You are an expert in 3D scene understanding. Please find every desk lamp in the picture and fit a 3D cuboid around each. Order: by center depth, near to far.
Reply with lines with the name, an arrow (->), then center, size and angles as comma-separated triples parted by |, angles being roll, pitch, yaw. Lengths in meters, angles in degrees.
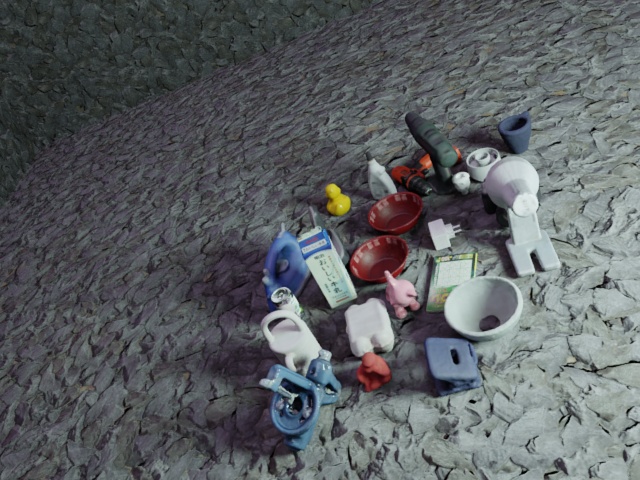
desk lamp -> 0.468, -0.062, 1.321 | 0.117, 0.214, 0.203 | -18, 38, 14

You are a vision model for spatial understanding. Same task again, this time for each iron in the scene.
iron -> -0.110, 0.080, 1.580 | 0.118, 0.142, 0.258 | -6, 42, 27

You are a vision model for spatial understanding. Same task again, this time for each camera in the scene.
camera -> 0.475, -0.105, 1.460 | 0.142, 0.101, 0.137 | 2, 47, 34

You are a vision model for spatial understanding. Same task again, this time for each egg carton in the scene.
egg carton -> 0.115, 0.207, 1.350 | 0.107, 0.070, 0.150 | -22, 38, 9

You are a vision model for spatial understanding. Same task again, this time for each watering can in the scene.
watering can -> -0.072, 0.227, 1.341 | 0.101, 0.195, 0.172 | -33, 37, -5

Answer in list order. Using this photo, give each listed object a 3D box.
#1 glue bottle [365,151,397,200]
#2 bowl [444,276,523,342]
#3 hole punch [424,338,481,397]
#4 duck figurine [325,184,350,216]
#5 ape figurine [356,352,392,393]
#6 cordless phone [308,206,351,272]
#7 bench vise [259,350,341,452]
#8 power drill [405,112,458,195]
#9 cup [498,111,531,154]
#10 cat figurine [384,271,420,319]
glue bottle -> 0.169, -0.191, 1.693 | 0.077, 0.174, 0.037 | 5, 48, 36
bowl -> 0.359, 0.161, 1.245 | 0.167, 0.075, 0.167 | -17, 39, 15
hole punch -> 0.273, 0.251, 1.181 | 0.101, 0.091, 0.108 | -19, 38, 13
duck figurine -> 0.047, -0.132, 1.773 | 0.077, 0.086, 0.104 | -25, 37, 5
ape figurine -> 0.115, 0.279, 1.248 | 0.077, 0.092, 0.076 | 4, 48, 35
cordless phone -> 0.014, 0.006, 1.552 | 0.094, 0.185, 0.147 | -30, 37, -2
bench vise -> -0.053, 0.309, 1.212 | 0.121, 0.220, 0.207 | -9, 41, 23
power drill -> 0.323, -0.240, 1.624 | 0.075, 0.209, 0.229 | -30, 37, -2
cup -> 0.569, -0.304, 1.638 | 0.091, 0.095, 0.118 | 19, 57, 44
cat figurine -> 0.188, 0.121, 1.364 | 0.067, 0.118, 0.127 | -30, 37, -1
